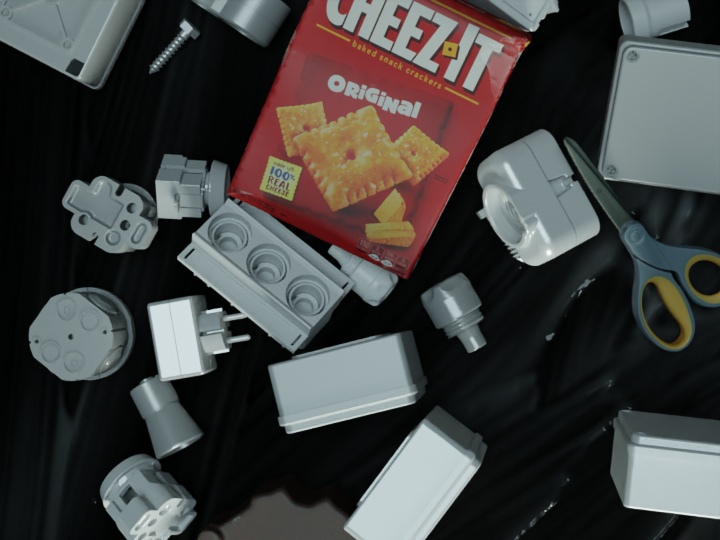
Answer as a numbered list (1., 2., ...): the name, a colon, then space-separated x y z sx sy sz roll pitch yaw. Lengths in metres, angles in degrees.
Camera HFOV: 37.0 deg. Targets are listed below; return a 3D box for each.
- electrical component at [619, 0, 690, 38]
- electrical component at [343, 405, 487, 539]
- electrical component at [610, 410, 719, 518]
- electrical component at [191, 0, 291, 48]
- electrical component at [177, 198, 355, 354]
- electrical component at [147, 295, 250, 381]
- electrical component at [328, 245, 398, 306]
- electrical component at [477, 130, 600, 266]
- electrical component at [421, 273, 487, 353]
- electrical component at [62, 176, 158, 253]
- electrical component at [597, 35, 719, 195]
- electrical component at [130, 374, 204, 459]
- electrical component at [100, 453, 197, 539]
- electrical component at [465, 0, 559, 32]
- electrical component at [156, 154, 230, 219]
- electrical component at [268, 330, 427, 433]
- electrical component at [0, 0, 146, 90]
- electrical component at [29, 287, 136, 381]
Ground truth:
1. electrical component: 0.236 -0.204 0.860 0.046 0.040 0.040 -16 88 2
2. electrical component: 0.046 0.169 0.853 0.056 0.109 0.108 37 95 8
3. electrical component: 0.253 0.149 0.826 0.109 0.109 0.056 6 94 7
4. electrical component: -0.115 -0.253 0.898 0.138 0.052 0.073 34 94 6
5. electrical component: -0.077 0.006 0.881 0.121 0.063 0.078 38 66 8
6. electrical component: -0.131 0.053 0.905 0.077 0.047 0.065 -10 89 6
7. electrical component: 0.000 0.000 0.895 0.061 0.035 0.035 39 95 8
8. electrical component: 0.138 -0.055 0.857 0.059 0.054 0.095 -27 87 -18
9. electrical component: 0.081 0.037 0.880 0.043 0.043 0.062 -30 88 7
10. electrical component: -0.204 -0.046 0.909 0.078 0.057 0.058 30 94 6
11. electrical component: 0.247 -0.121 0.837 0.109 0.056 0.108 9 111 7
12. electrical component: -0.167 0.122 0.914 0.044 0.044 0.065 -30 82 7
13. electrical component: -0.181 0.192 0.902 0.057 0.078 0.058 42 96 26
14. electrical component: 0.118 -0.233 0.857 0.096 0.061 0.061 30 92 -21
15. electrical component: -0.139 -0.069 0.902 0.055 0.066 0.048 3 126 -1
16. electrical component: -0.007 0.087 0.859 0.109 0.109 0.056 -15 86 7
17. electrical component: -0.250 -0.226 0.914 0.109 0.056 0.108 28 94 6
18. electrical component: -0.237 0.055 0.917 0.080 0.051 0.080 0 90 7
